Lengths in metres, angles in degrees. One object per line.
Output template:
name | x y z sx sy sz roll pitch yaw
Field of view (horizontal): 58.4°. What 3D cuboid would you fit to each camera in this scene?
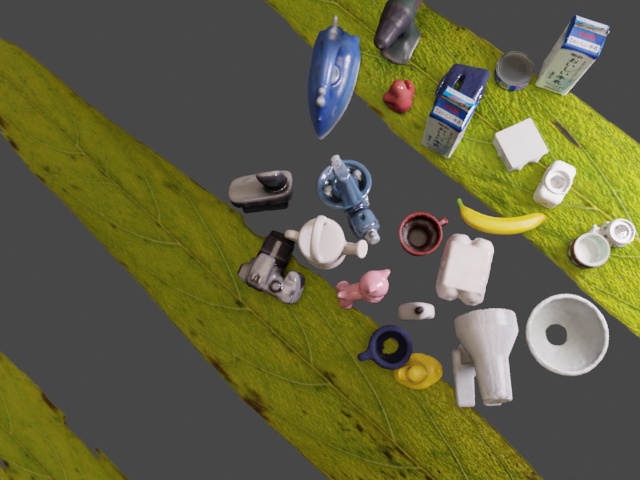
camera | -0.096 0.056 1.271 0.143 0.101 0.137 24 84 8

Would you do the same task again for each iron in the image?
iron | 0.019 -0.370 1.305 0.118 0.141 0.258 10 82 7

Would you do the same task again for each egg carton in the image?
egg carton | 0.314 0.064 1.249 0.107 0.069 0.150 13 83 7

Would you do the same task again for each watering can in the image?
watering can | 0.012 0.002 1.222 0.172 0.194 0.101 -10 80 4

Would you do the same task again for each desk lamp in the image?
desk lamp | 0.331 0.242 1.148 0.118 0.213 0.203 -4 81 5

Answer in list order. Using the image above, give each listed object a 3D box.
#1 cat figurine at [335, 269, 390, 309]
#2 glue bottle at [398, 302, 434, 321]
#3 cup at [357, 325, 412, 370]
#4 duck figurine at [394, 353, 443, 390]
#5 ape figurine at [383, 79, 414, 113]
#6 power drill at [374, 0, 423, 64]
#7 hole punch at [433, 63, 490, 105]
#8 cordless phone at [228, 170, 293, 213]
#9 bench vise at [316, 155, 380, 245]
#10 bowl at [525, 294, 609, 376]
cat figurine | 0.095 0.105 1.238 0.127 0.118 0.067 -15 80 3
glue bottle | 0.204 0.149 1.194 0.078 0.173 0.037 -3 81 5
cup | 0.137 0.234 1.226 0.117 0.095 0.091 -21 80 2
duck figurine | 0.210 0.282 1.217 0.104 0.086 0.077 -5 81 4
ape figurine | 0.181 -0.338 1.311 0.077 0.092 0.076 -12 80 3
power drill | 0.181 -0.483 1.274 0.075 0.208 0.230 25 84 9
hole punch | 0.319 -0.342 1.300 0.101 0.091 0.109 27 85 9
cordless phone | -0.137 -0.123 1.259 0.147 0.185 0.094 -11 80 4
bench vise | 0.076 -0.099 1.219 0.207 0.220 0.121 44 87 10
bowl | 0.511 0.199 1.209 0.167 0.075 0.167 -1 81 5
